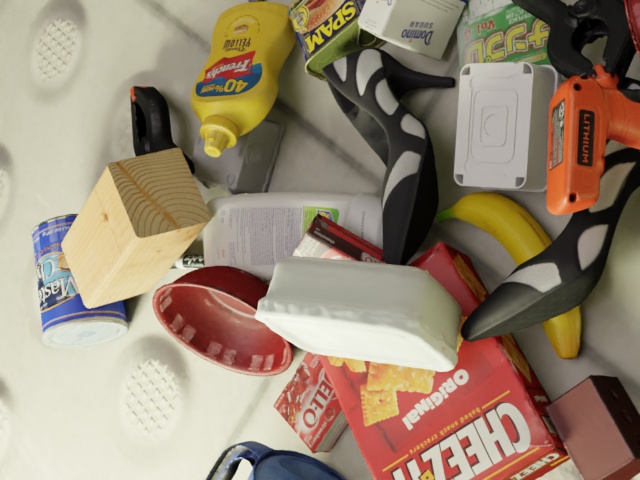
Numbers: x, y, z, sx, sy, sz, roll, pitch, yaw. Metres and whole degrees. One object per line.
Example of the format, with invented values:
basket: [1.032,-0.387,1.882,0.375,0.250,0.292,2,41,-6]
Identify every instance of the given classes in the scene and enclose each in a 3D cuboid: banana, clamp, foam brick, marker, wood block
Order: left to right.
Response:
wood block: [-0.211,-0.009,1.190,0.206,0.090,0.091,-42,68,54]
clamp: [-0.192,-0.109,1.268,0.165,0.036,0.210,127,136,-52]
marker: [-0.141,0.026,1.237,0.121,0.020,0.020,1,83,41]
banana: [0.181,0.016,0.957,0.198,0.037,0.070,53,135,35]
clamp: [0.221,-0.191,0.924,0.120,0.039,0.171,-19,49,34]
foam brick: [0.232,0.157,0.873,0.051,0.052,0.078,-41,59,28]

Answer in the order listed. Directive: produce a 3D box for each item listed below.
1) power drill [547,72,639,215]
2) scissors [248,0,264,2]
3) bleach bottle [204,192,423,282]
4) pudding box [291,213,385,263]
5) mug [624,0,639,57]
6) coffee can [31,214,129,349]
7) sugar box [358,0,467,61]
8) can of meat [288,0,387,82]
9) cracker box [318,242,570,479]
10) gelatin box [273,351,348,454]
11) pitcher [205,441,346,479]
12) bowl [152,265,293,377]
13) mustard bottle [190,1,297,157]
power drill: [0.270,-0.051,0.812,0.057,0.187,0.184,118,155,-79]
scissors: [-0.058,-0.287,1.226,0.096,0.016,0.202,10,89,41]
bleach bottle: [-0.007,0.001,1.100,0.251,0.067,0.102,2,96,36]
pudding box: [0.010,0.038,1.041,0.090,0.039,0.114,30,136,-1]
mug: [0.304,-0.172,0.858,0.082,0.093,0.117,-14,104,33]
coffee can: [-0.295,0.051,1.309,0.103,0.102,0.140,-26,66,34]
sugar box: [0.110,-0.267,1.011,0.048,0.093,0.176,40,110,43]
can of meat: [0.020,-0.232,1.124,0.102,0.057,0.084,-36,58,29]
cracker box: [0.104,0.135,0.960,0.164,0.072,0.214,-37,59,19]
gelatin box: [0.001,0.159,1.084,0.073,0.030,0.089,44,111,36]
pitcher: [-0.068,0.328,1.051,0.243,0.145,0.149,-57,18,21]
bowl: [-0.093,0.076,1.125,0.162,0.162,0.055,-6,46,40]
mustard bottle: [-0.089,-0.171,1.156,0.096,0.058,0.191,1,58,25]
